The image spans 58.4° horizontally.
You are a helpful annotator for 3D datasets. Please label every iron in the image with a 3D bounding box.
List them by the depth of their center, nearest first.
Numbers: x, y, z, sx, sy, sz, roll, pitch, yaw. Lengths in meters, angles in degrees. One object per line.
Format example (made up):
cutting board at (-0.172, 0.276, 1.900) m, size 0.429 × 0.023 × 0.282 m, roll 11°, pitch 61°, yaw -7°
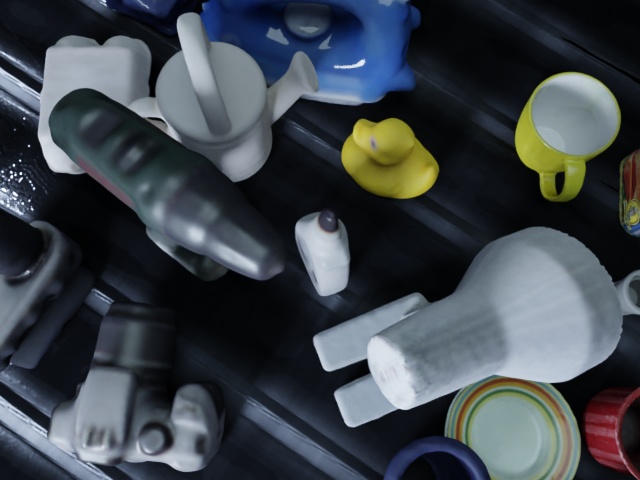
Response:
iron at (-0.019, -0.227, 0.584) m, size 0.258 × 0.141 × 0.119 m, roll 6°, pitch 76°, yaw -1°

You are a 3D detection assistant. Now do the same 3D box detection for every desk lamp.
desk lamp at (0.108, 0.085, 0.479) m, size 0.203 × 0.213 × 0.118 m, roll -22°, pitch 78°, yaw -7°

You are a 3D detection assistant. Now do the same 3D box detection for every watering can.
watering can at (-0.091, -0.135, 0.531) m, size 0.173 × 0.194 × 0.101 m, roll -34°, pitch 80°, yaw -10°

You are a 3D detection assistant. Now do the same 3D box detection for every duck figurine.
duck figurine at (0.075, -0.090, 0.584) m, size 0.104 × 0.086 × 0.077 m, roll 25°, pitch 77°, yaw 3°

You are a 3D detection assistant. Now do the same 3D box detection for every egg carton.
egg carton at (-0.228, -0.139, 0.590) m, size 0.107 × 0.069 × 0.150 m, roll -1°, pitch 77°, yaw -3°

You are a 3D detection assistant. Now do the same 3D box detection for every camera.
camera at (-0.157, 0.127, 0.514) m, size 0.143 × 0.101 × 0.137 m, roll 7°, pitch 76°, yaw -1°

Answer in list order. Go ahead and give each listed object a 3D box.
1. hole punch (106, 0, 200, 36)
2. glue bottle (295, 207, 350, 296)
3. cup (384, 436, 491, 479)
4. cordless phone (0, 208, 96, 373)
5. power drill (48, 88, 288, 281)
hole punch at (-0.179, -0.297, 0.619) m, size 0.101 × 0.091 × 0.109 m, roll 25°, pitch 77°, yaw 4°
glue bottle at (0.005, 0.002, 0.514) m, size 0.037 × 0.173 × 0.078 m, roll -20°, pitch 78°, yaw -7°
cup at (0.102, 0.229, 0.505) m, size 0.092 × 0.095 × 0.117 m, roll -28°, pitch 79°, yaw -9°
cordless phone at (-0.283, 0.040, 0.485) m, size 0.094 × 0.185 × 0.148 m, roll 26°, pitch 77°, yaw 4°
power drill at (-0.118, -0.029, 0.497) m, size 0.229 × 0.208 × 0.076 m, roll 36°, pitch 78°, yaw 6°
